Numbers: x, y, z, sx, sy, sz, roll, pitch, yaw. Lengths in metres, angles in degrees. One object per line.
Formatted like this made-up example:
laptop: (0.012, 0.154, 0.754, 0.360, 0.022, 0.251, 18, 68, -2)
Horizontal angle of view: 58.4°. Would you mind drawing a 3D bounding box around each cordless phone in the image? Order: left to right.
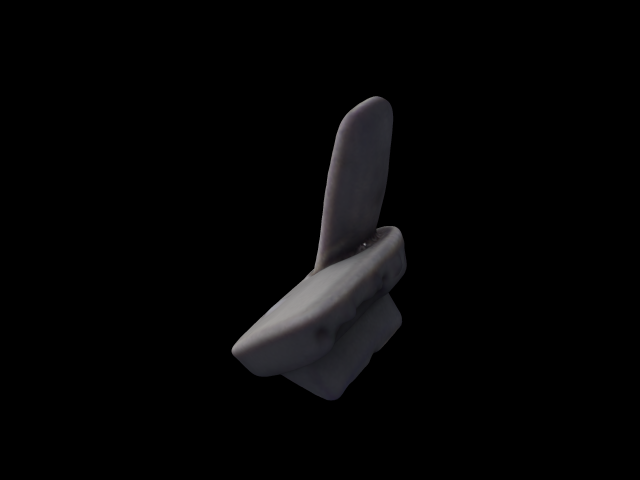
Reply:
cordless phone: (0.004, 0.001, 0.400, 0.094, 0.185, 0.148, 17, 36, 25)
